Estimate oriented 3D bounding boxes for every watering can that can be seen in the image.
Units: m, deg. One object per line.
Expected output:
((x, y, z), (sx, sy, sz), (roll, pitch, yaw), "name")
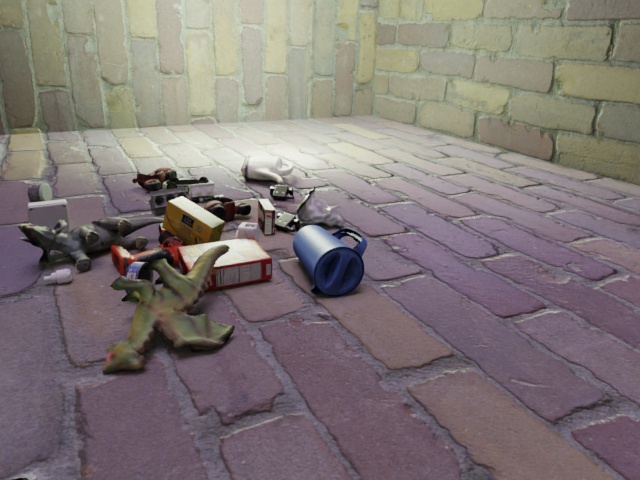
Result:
((-0.231, -0.299, 2.213), (0.224, 0.102, 0.353), (1, 22, 2), "watering can")

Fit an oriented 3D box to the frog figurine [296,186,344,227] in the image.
((0.005, -0.088, 1.753), (0.159, 0.121, 0.139), (39, 13, -3), "frog figurine")

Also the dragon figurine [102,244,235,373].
((-0.287, 0.146, 1.106), (0.245, 0.119, 0.416), (42, 44, 20), "dragon figurine")
